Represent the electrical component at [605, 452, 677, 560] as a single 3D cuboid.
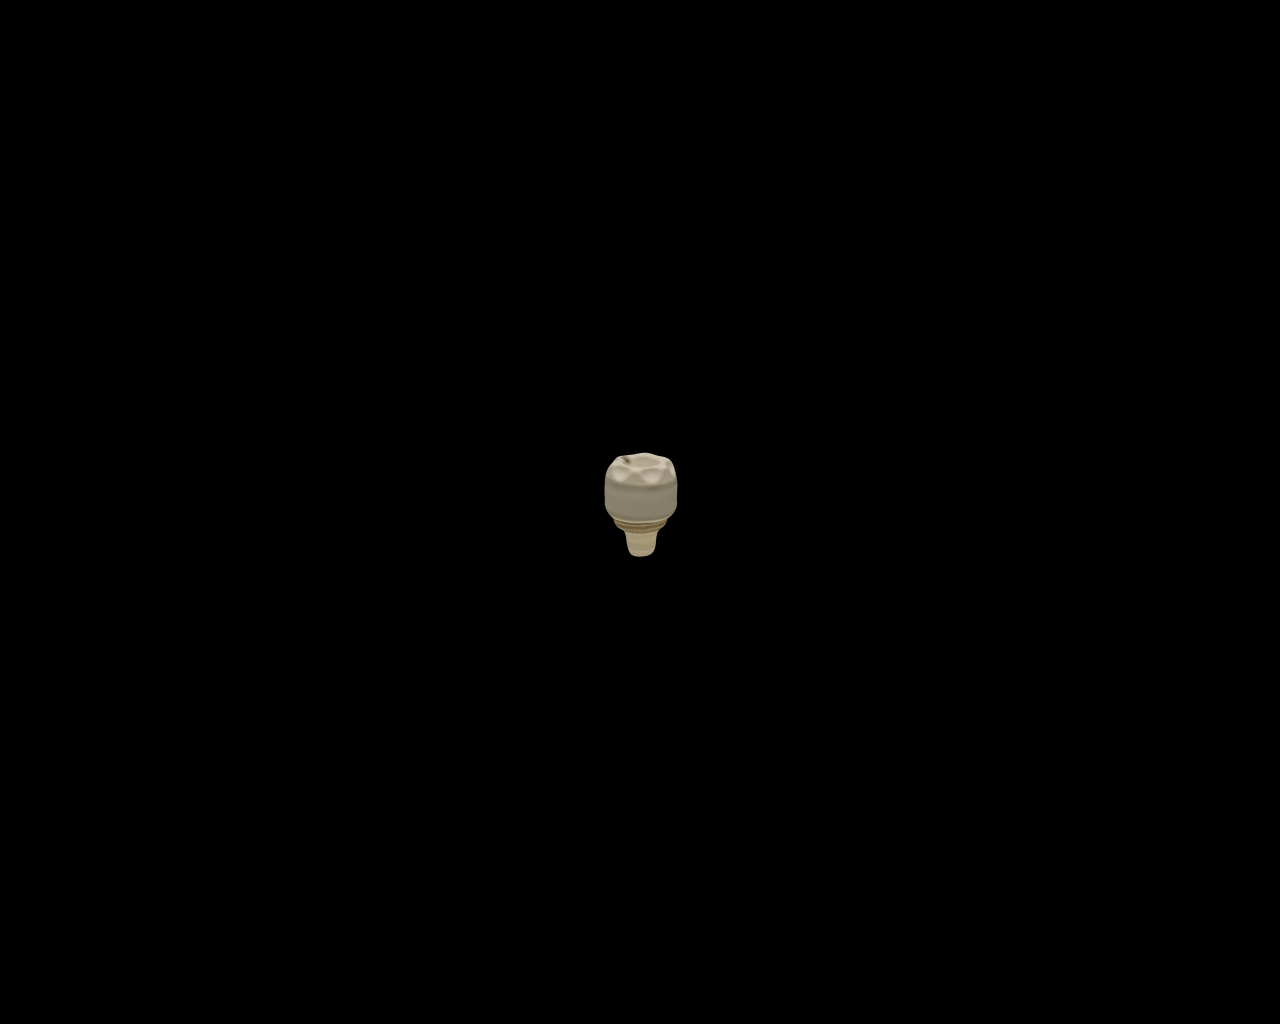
[{"bbox_3d":[0.001,-0.003,0.650,0.043,0.062,0.043,0,20,0],"label":"electrical component"}]
